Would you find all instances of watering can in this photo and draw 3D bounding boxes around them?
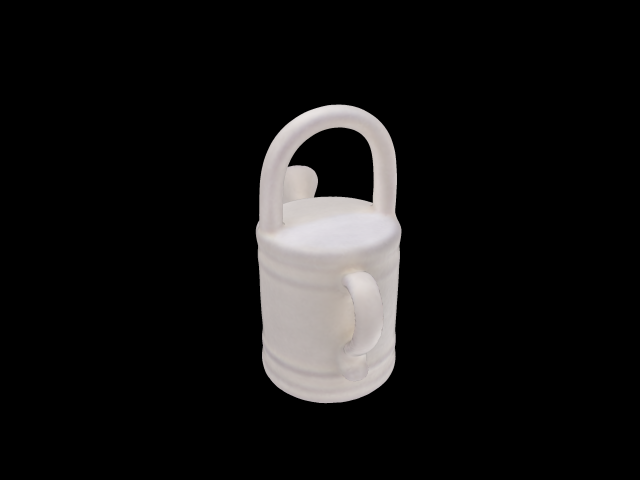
[{"bbox_3d":[0.002,0.002,0.399,0.101,0.194,0.172,-20,32,-35],"label":"watering can"}]
